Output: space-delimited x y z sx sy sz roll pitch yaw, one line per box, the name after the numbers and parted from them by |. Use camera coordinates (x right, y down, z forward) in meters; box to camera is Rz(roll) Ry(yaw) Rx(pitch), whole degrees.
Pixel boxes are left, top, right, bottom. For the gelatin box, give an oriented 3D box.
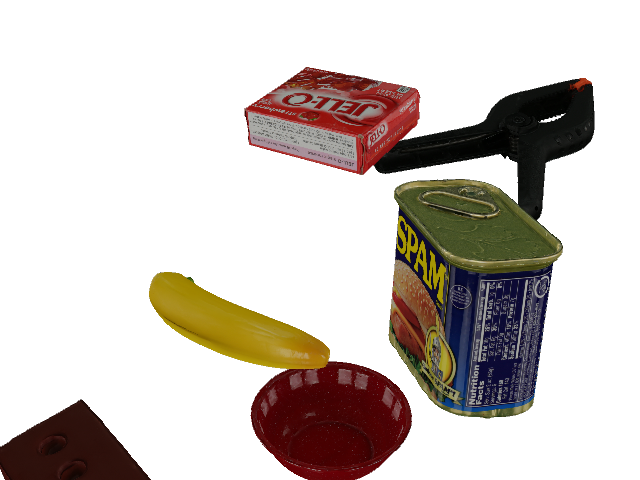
0.008 -0.079 0.684 0.089 0.030 0.073 16 38 29 | gelatin box

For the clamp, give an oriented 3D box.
0.172 -0.081 0.901 0.209 0.036 0.165 -28 39 -27 | clamp

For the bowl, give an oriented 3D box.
0.011 0.194 1.081 0.162 0.055 0.162 0 33 0 | bowl

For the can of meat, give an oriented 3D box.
0.071 0.026 0.522 0.057 0.084 0.102 -4 24 -14 | can of meat

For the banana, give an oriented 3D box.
-0.076 0.055 0.800 0.069 0.037 0.198 -10 22 -36 | banana

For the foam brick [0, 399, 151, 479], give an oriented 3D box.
-0.115 0.128 0.521 0.052 0.051 0.078 -29 42 -25 | foam brick
